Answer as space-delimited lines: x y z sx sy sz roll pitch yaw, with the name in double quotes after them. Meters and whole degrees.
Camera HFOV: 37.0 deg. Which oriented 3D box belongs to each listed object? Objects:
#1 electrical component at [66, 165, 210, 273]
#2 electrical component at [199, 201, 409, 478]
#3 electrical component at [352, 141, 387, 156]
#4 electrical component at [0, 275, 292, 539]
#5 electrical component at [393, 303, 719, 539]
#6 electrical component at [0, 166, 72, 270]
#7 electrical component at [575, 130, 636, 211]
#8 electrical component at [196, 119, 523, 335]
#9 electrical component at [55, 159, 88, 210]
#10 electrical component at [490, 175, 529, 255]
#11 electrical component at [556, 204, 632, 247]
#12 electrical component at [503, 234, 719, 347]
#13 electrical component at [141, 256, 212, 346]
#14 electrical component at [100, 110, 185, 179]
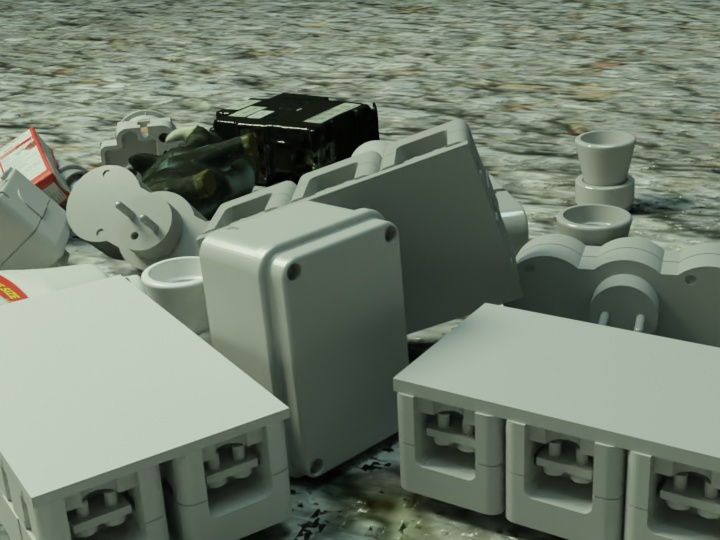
-0.124 -0.024 0.657 0.138 0.052 0.073 27 -9 22 "electrical component"
-0.022 0.031 0.505 0.078 0.113 0.057 -22 26 -40 "electrical component"
0.016 -0.071 0.852 0.044 0.044 0.065 -5 27 -4 "electrical component"
-0.122 0.069 0.492 0.105 0.060 0.186 -16 25 -29 "electrical component"
0.101 0.071 0.455 0.150 0.061 0.089 11 25 31 "electrical component"
-0.229 -0.005 0.670 0.096 0.061 0.061 -42 21 11 "electrical component"
0.185 -0.073 0.812 0.045 0.055 0.045 -4 22 2 "electrical component"
0.002 -0.012 0.585 0.150 0.089 0.061 -19 19 11 "electrical component"
-0.233 -0.065 0.865 0.062 0.043 0.043 17 29 39 "electrical component"
0.069 -0.025 0.709 0.059 0.053 0.095 -6 22 -8 "electrical component"
0.142 -0.007 0.654 0.045 0.055 0.045 -3 22 1 "electrical component"
0.147 0.018 0.593 0.138 0.052 0.073 4 23 18 "electrical component"
-0.097 0.025 0.605 0.045 0.055 0.045 -3 22 1 "electrical component"
-0.189 -0.109 0.952 0.078 0.058 0.057 -7 25 -9 "electrical component"
